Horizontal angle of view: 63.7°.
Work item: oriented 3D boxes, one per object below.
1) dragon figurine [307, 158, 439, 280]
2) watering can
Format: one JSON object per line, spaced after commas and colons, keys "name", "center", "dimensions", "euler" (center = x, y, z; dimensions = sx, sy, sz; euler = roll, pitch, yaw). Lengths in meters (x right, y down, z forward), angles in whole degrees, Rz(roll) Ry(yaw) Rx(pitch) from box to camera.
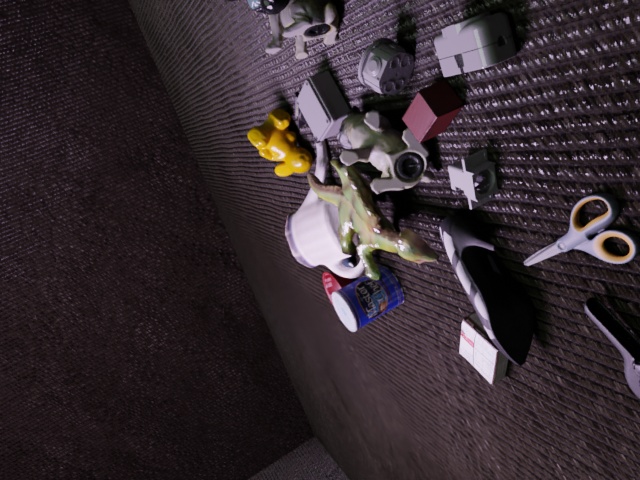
{"name": "dragon figurine", "center": [0.073, -0.075, 1.017], "dimensions": [0.416, 0.123, 0.237], "euler": [46, 162, 30]}
{"name": "watering can", "center": [0.004, -0.064, 1.272], "dimensions": [0.222, 0.105, 0.348], "euler": [-22, 89, 41]}
